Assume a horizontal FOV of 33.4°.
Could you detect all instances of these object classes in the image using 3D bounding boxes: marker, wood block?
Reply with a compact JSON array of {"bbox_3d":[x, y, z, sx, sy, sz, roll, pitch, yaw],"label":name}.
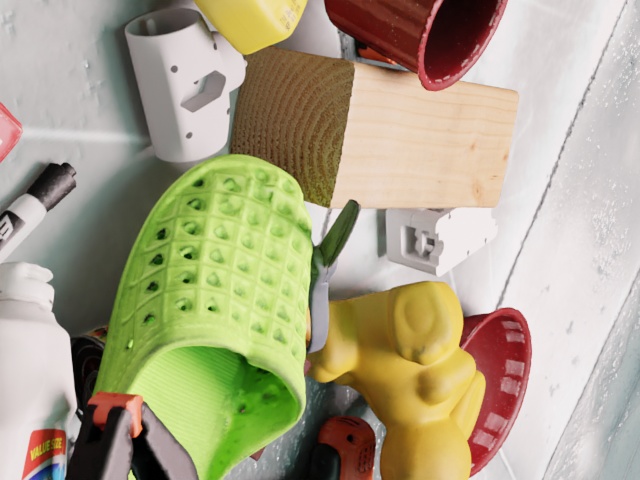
[{"bbox_3d":[-0.169,0.004,0.552,0.121,0.020,0.020,-52,139,-26],"label":"marker"},{"bbox_3d":[0.043,-0.074,0.734,0.205,0.091,0.090,-3,106,-51],"label":"wood block"}]

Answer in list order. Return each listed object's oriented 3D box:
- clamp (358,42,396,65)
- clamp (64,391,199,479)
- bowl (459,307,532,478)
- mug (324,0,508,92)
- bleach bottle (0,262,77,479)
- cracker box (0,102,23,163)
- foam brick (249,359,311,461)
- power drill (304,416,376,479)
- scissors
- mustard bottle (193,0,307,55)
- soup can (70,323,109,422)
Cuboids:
[{"bbox_3d":[0.089,-0.220,0.778,0.164,0.036,0.210,24,86,-53],"label":"clamp"},{"bbox_3d":[-0.087,0.158,0.488,0.120,0.039,0.171,-35,113,-57],"label":"clamp"},{"bbox_3d":[0.127,0.130,0.955,0.161,0.055,0.162,-24,122,-45],"label":"bowl"},{"bbox_3d":[0.057,-0.157,0.635,0.093,0.082,0.117,-42,151,-28],"label":"mug"},{"bbox_3d":[-0.149,0.127,0.466,0.102,0.068,0.251,68,21,-65],"label":"bleach bottle"},{"bbox_3d":[-0.217,-0.008,0.322,0.164,0.214,0.072,-58,139,-19],"label":"cracker box"},{"bbox_3d":[-0.052,0.097,0.714,0.078,0.051,0.053,-61,142,-16],"label":"foam brick"},{"bbox_3d":[-0.027,0.239,0.803,0.187,0.057,0.184,-13,110,-52],"label":"power drill"},{"bbox_3d":[-0.004,0.001,0.668,0.016,0.096,0.202,-10,148,-15],"label":"scissors"},{"bbox_3d":[-0.076,-0.188,0.545,0.191,0.058,0.096,44,40,-44],"label":"mustard bottle"},{"bbox_3d":[-0.093,0.070,0.635,0.102,0.069,0.068,-25,123,-44],"label":"soup can"}]
